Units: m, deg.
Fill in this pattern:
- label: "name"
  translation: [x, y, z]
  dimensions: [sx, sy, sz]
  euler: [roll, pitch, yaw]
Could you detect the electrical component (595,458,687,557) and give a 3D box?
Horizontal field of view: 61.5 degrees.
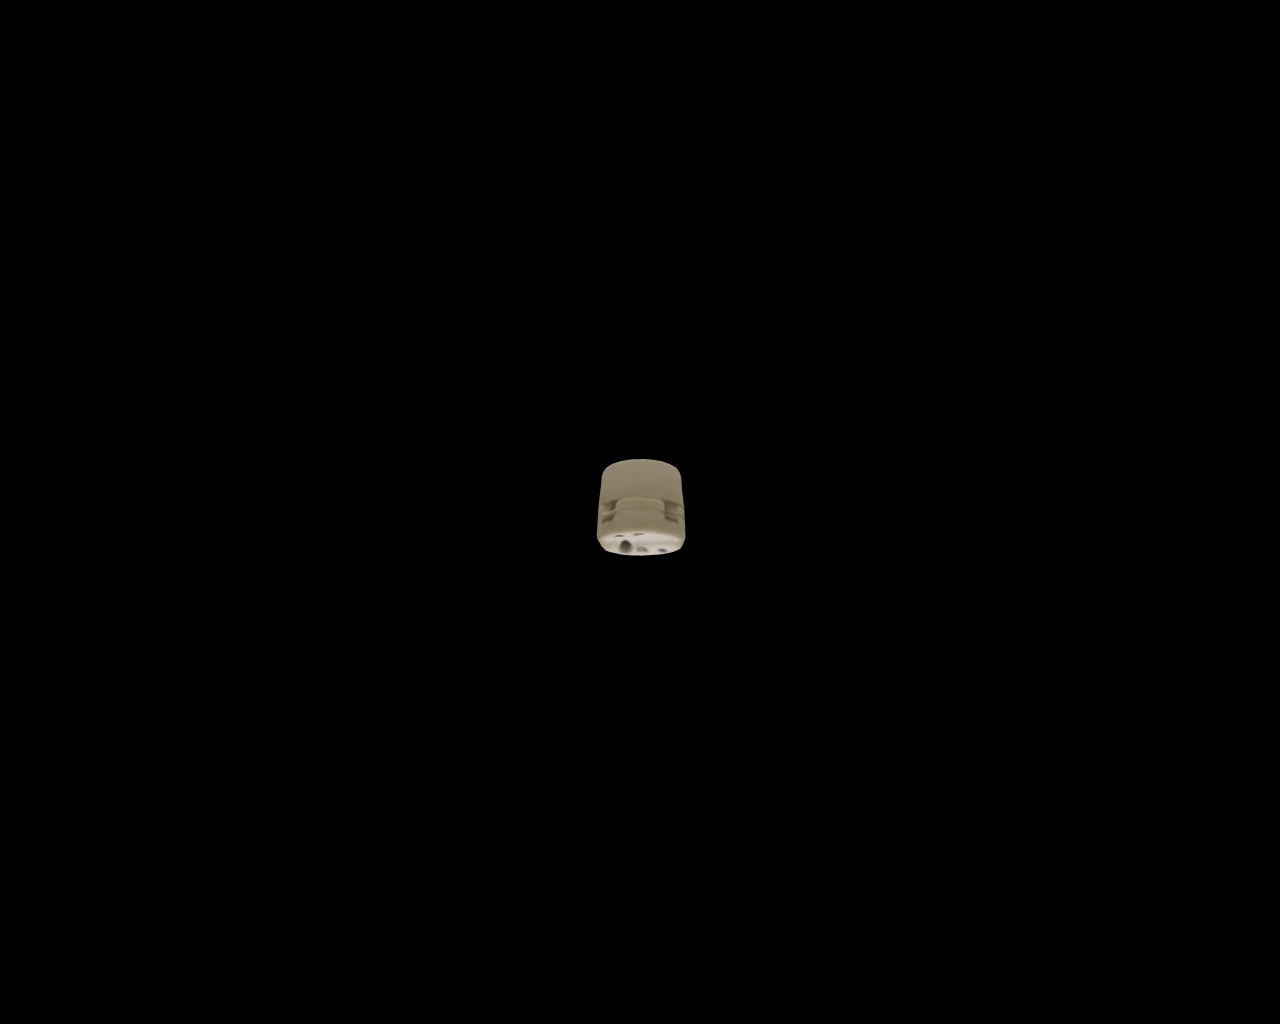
- label: "electrical component"
  translation: [0.001, -0.003, 0.650]
  dimensions: [0.055, 0.047, 0.055]
  euler: [0, -19, 0]
